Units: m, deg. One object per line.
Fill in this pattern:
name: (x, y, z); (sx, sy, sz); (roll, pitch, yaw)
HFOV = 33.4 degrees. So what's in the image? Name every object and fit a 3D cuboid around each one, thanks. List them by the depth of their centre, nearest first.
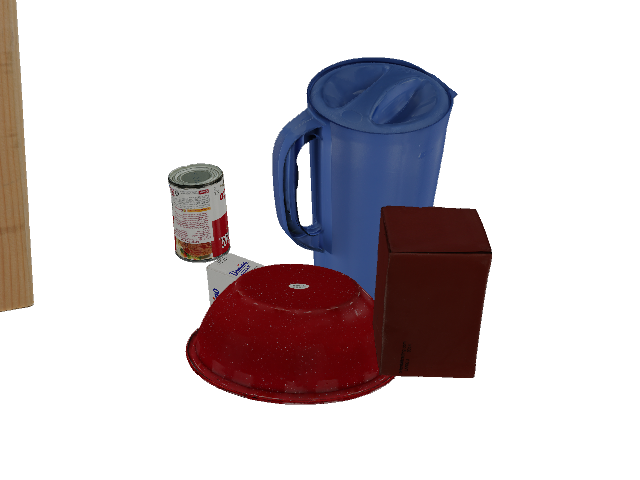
foam brick: (0.056, 0.027, 0.559); (0.053, 0.078, 0.051); (2, 30, -2)
wood block: (-0.221, -0.065, 0.600); (0.090, 0.206, 0.090); (-9, 27, -28)
bowl: (-0.018, 0.058, 0.783); (0.162, 0.055, 0.162); (3, 20, -1)
pitcher: (0.041, -0.042, 1.033); (0.149, 0.243, 0.145); (10, 39, 10)
sugar box: (-0.041, 0.083, 1.152); (0.176, 0.093, 0.048); (22, 38, 32)
soup can: (-0.147, -0.034, 1.287); (0.068, 0.102, 0.068); (-2, 27, 1)
